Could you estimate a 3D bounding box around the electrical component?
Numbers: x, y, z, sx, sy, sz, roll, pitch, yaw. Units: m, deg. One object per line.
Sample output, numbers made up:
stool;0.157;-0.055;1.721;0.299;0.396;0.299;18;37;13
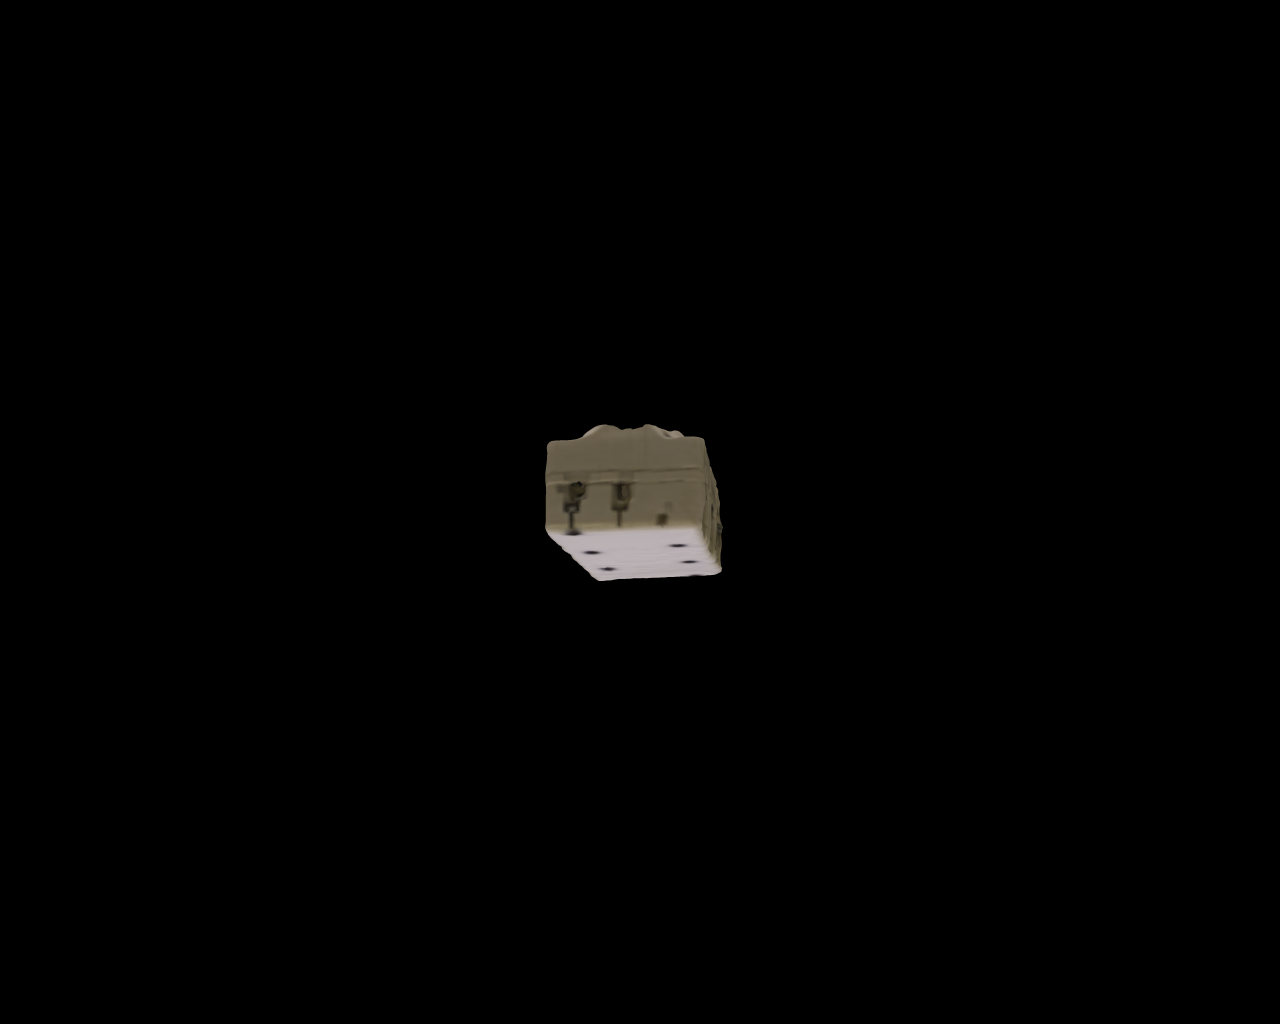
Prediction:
electrical component;0.001;-0.003;0.650;0.089;0.062;0.150;-2;-13;7
